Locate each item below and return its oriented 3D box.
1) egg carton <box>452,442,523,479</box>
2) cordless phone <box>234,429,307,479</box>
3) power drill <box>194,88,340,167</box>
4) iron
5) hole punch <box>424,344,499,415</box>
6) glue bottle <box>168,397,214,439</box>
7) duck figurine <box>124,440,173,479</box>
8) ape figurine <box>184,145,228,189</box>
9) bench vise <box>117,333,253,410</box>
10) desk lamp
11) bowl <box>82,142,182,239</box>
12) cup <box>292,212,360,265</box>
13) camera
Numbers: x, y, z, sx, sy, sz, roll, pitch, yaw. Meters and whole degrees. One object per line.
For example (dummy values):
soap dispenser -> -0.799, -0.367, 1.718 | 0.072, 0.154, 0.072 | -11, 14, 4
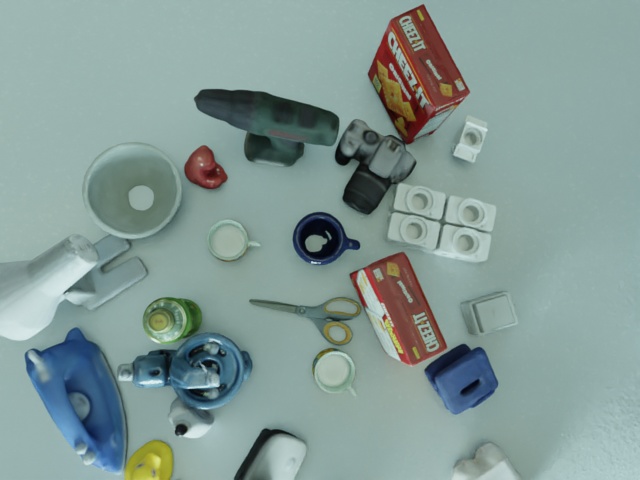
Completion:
egg carton -> 0.304, 0.438, 1.003 | 0.107, 0.069, 0.150 | -33, 87, -8
cordless phone -> -0.082, 0.388, 0.916 | 0.094, 0.185, 0.148 | 27, 82, -1
power drill -> -0.086, -0.189, 0.969 | 0.229, 0.208, 0.076 | 6, 83, -4
iron -> -0.392, 0.277, 0.923 | 0.119, 0.141, 0.258 | -27, 87, -7
hole punch -> 0.257, 0.247, 1.009 | 0.109, 0.091, 0.101 | -32, 87, -7
glue bottle -> -0.214, 0.291, 0.921 | 0.078, 0.173, 0.037 | 45, 82, 1
duck figurine -> -0.290, 0.392, 0.947 | 0.077, 0.086, 0.105 | 26, 82, -1
ape figurine -> -0.204, -0.132, 1.011 | 0.076, 0.092, 0.078 | 0, 84, -5
bench vise -> -0.214, 0.221, 0.906 | 0.207, 0.219, 0.121 | -19, 85, -7
desk lamp -> -0.408, 0.059, 0.910 | 0.203, 0.213, 0.118 | -34, 87, -8
bowl -> -0.321, -0.082, 1.004 | 0.167, 0.074, 0.167 | 1, 84, -5
cup -> 0.009, 0.004, 1.013 | 0.118, 0.095, 0.092 | 9, 83, -4
camera -> 0.085, -0.127, 1.031 | 0.143, 0.100, 0.137 | 31, 82, -1
